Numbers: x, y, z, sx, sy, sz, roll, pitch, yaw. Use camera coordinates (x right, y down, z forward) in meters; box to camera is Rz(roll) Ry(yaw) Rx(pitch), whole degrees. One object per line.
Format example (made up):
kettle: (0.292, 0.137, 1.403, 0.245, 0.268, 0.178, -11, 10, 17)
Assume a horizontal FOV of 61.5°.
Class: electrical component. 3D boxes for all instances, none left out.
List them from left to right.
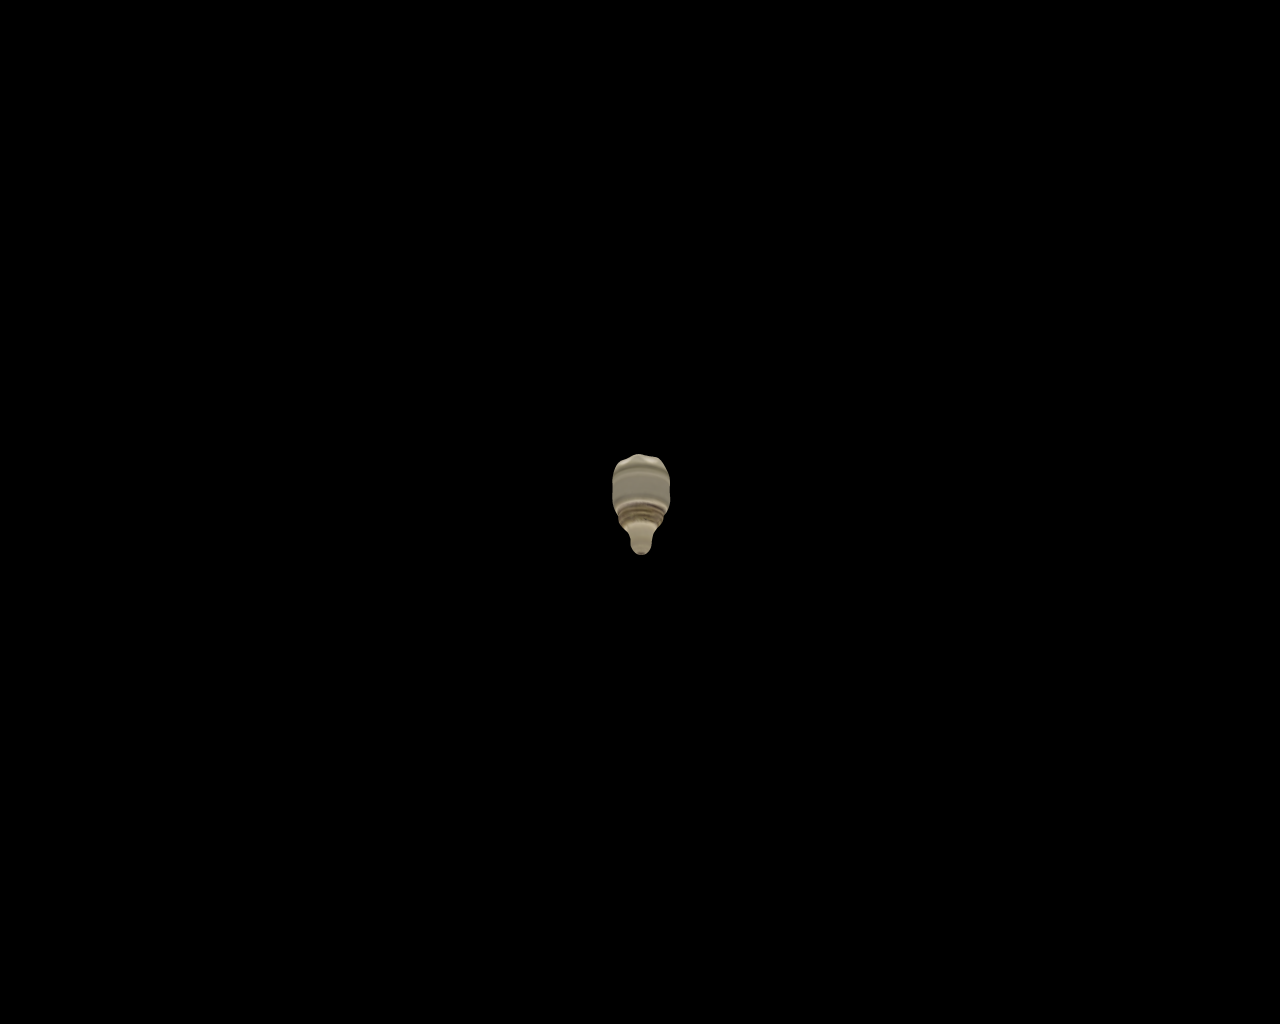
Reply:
electrical component: (0.001, -0.003, 0.650, 0.035, 0.061, 0.035, 0, -24, 0)
